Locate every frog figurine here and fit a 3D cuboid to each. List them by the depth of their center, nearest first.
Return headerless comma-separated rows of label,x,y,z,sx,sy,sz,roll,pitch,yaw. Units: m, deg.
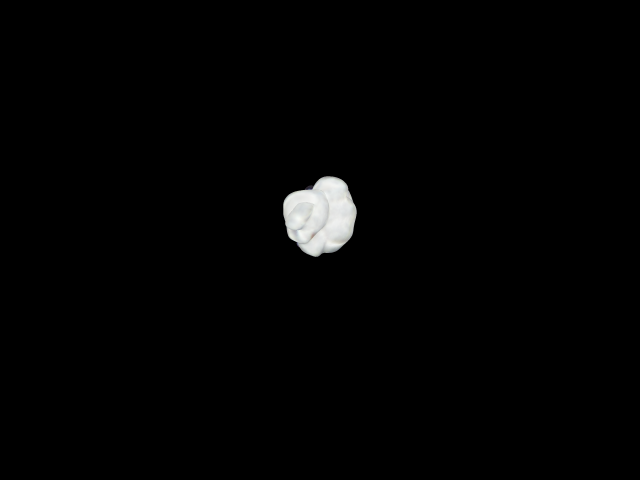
frog figurine,0.003,-0.043,0.850,0.123,0.138,0.158,28,-5,3
